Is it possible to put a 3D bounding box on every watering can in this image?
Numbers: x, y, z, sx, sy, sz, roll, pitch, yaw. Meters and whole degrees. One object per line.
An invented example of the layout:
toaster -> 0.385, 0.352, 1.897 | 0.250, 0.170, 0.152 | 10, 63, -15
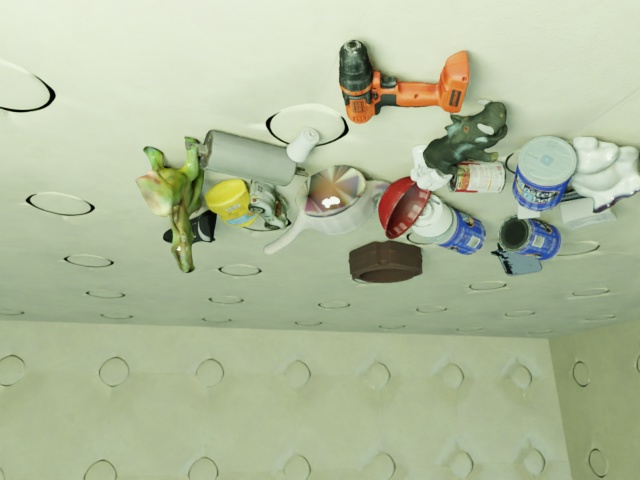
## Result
watering can -> 0.004, -0.058, 1.154 | 0.347, 0.106, 0.221 | -24, 158, 6

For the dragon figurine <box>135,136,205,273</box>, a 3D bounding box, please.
dragon figurine -> -0.279, -0.050, 1.026 | 0.122, 0.247, 0.403 | -5, 158, -1

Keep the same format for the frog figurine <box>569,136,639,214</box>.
frog figurine -> 0.546, -0.150, 1.013 | 0.158, 0.124, 0.136 | 44, 155, -11
